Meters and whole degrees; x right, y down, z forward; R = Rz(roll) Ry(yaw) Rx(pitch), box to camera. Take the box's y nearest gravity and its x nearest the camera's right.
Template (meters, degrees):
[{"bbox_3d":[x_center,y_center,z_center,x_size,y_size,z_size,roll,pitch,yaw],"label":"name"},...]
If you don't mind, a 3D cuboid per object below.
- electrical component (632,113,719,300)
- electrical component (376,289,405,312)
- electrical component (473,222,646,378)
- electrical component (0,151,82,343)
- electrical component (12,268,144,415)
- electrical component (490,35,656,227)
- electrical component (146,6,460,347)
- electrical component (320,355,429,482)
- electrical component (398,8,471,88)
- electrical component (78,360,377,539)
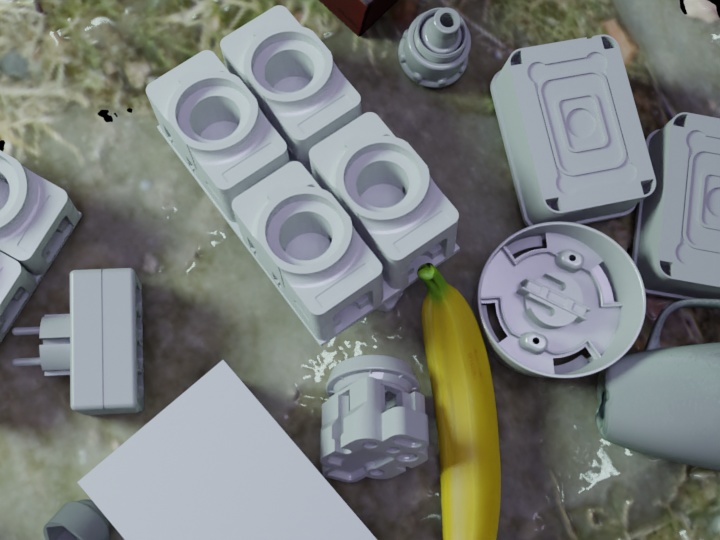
[{"bbox_3d":[0.224,-0.037,0.702,0.078,0.057,0.113,10,78,-4],"label":"electrical component"},{"bbox_3d":[0.000,0.000,0.683,0.061,0.035,0.035,30,77,4],"label":"electrical component"},{"bbox_3d":[0.121,0.021,0.676,0.099,0.064,0.099,1,79,-6],"label":"electrical component"},{"bbox_3d":[-0.248,0.001,0.644,0.089,0.061,0.150,29,77,1],"label":"electrical component"},{"bbox_3d":[-0.172,0.045,0.650,0.076,0.047,0.083,-2,79,-6],"label":"electrical component"},{"bbox_3d":[0.137,-0.087,0.703,0.078,0.057,0.113,-11,80,-8],"label":"electrical component"},{"bbox_3d":[-0.036,-0.063,0.658,0.105,0.060,0.186,-34,71,-11],"label":"electrical component"},{"bbox_3d":[0.008,0.088,0.649,0.058,0.078,0.057,21,52,-31],"label":"electrical component"},{"bbox_3d":[0.052,-0.151,0.704,0.048,0.062,0.048,1,79,-5],"label":"electrical component"},{"bbox_3d":[-0.060,0.160,0.632,0.105,0.060,0.186,-40,85,-12],"label":"electrical component"}]
